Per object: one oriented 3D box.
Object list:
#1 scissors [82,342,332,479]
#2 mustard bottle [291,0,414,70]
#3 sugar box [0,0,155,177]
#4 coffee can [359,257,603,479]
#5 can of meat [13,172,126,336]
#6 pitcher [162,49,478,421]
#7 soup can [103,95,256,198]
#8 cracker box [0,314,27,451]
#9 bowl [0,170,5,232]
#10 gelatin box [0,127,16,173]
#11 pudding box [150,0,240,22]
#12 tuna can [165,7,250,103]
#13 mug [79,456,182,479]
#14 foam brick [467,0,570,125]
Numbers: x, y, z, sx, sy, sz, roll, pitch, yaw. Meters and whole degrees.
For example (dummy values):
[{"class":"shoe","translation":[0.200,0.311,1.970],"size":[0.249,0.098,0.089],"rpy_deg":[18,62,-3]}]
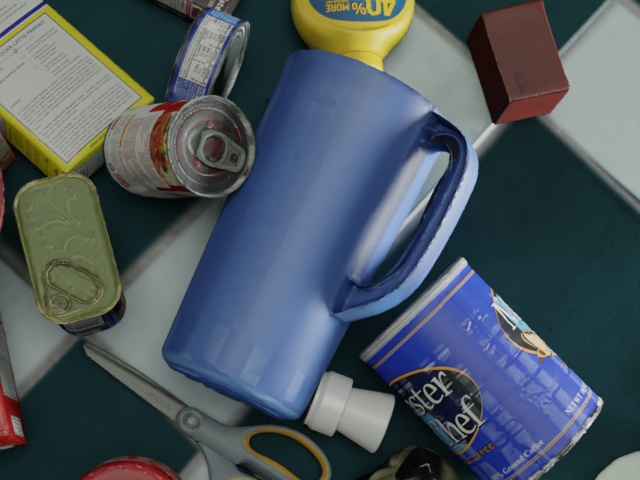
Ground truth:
[{"class":"scissors","translation":[-0.092,0.151,0.765],"size":[0.201,0.016,0.096],"rpy_deg":[20,75,-1]},{"class":"mustard bottle","translation":[0.025,-0.199,0.839],"size":[0.096,0.058,0.191],"rpy_deg":[-1,77,-10]},{"class":"sugar box","translation":[-0.220,-0.126,0.800],"size":[0.176,0.048,0.093],"rpy_deg":[41,65,7]},{"class":"coffee can","translation":[0.112,0.097,0.754],"size":[0.102,0.103,0.140],"rpy_deg":[-43,84,-13]},{"class":"can of meat","translation":[-0.174,0.014,0.754],"size":[0.057,0.084,0.102],"rpy_deg":[-15,79,-9]},{"class":"pitcher","translation":[-0.005,0.001,0.749],"size":[0.145,0.149,0.243],"rpy_deg":[27,78,-11]},{"class":"soup can","translation":[-0.100,-0.063,0.745],"size":[0.068,0.102,0.068],"rpy_deg":[-2,93,-36]},{"class":"cracker box","translation":[-0.309,0.057,0.737],"size":[0.164,0.072,0.214],"rpy_deg":[-13,78,-10]},{"class":"bowl","translation":[-0.283,-0.015,0.693],"size":[0.162,0.055,0.162],"rpy_deg":[1,75,-6]},{"class":"gelatin box","translation":[-0.267,-0.089,0.776],"size":[0.089,0.073,0.030],"rpy_deg":[39,74,5]},{"class":"pudding box","translation":[-0.093,-0.231,0.845],"size":[0.090,0.039,0.113],"rpy_deg":[26,75,1]},{"class":"tuna can","translation":[-0.084,-0.129,0.797],"size":[0.034,0.086,0.086],"rpy_deg":[22,75,1]},{"class":"mug","translation":[-0.137,0.200,0.714],"size":[0.093,0.081,0.117],"rpy_deg":[35,76,3]},{"class":"foam brick","translation":[0.155,-0.140,0.842],"size":[0.053,0.051,0.078],"rpy_deg":[-13,78,-8]}]
